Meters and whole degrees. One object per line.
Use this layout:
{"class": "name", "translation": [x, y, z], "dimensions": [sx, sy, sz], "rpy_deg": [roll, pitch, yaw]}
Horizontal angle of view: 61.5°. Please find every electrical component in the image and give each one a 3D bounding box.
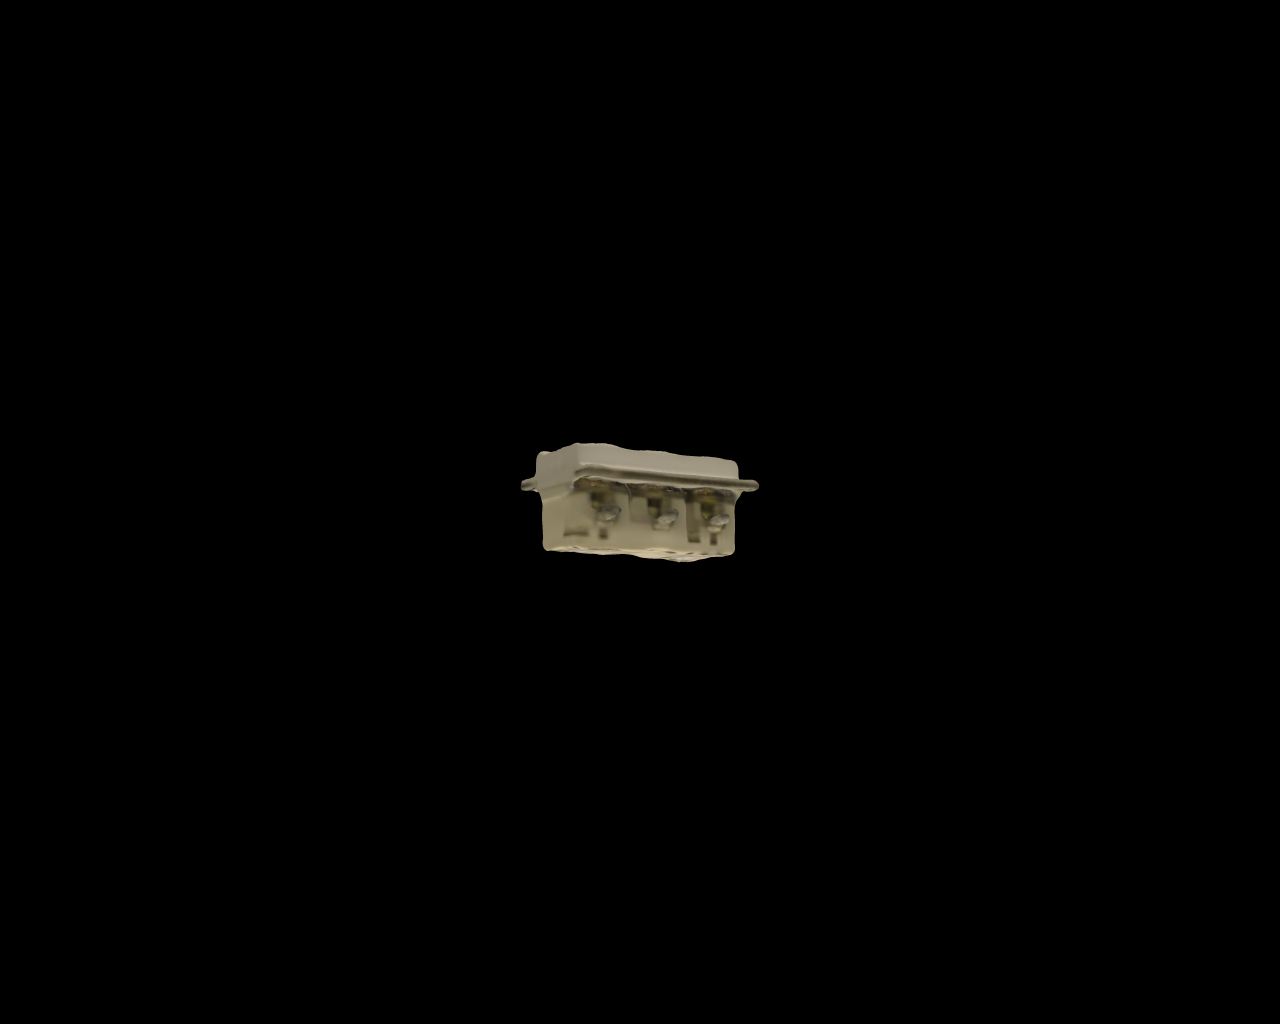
{"class": "electrical component", "translation": [0.001, -0.003, 0.650], "dimensions": [0.121, 0.063, 0.078], "rpy_deg": [5, -9, -36]}
